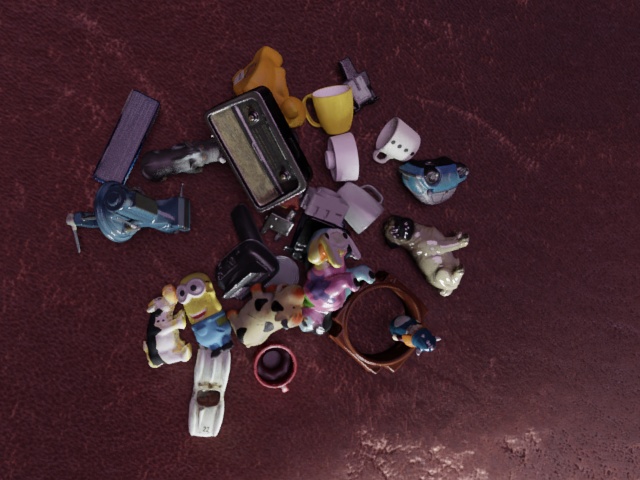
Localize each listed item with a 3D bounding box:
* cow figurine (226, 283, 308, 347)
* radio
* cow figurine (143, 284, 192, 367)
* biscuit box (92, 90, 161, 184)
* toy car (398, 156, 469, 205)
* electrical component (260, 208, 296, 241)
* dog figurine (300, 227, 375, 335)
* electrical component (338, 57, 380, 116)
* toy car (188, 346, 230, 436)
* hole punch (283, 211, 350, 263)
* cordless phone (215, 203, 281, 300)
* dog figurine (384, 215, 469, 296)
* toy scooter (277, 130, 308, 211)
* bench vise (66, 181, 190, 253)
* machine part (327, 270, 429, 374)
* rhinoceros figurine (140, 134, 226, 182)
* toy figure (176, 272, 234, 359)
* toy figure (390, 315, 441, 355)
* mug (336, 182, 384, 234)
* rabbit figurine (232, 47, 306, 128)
[{"bbox_3d":[-0.104,0.155,1.113,0.085,0.195,0.127,7,48,-48],"label":"cow figurine"},{"bbox_3d":[-0.117,-0.183,1.078,0.131,0.073,0.229,-21,111,20],"label":"radio"},{"bbox_3d":[-0.332,0.181,1.137,0.098,0.068,0.167,-11,92,-7],"label":"cow figurine"},{"bbox_3d":[-0.401,-0.205,1.117,0.063,0.059,0.202,25,85,-14],"label":"biscuit box"},{"bbox_3d":[0.264,-0.136,1.262,0.162,0.109,0.102,-10,116,-24],"label":"toy car"},{"bbox_3d":[-0.092,-0.040,1.187,0.063,0.021,0.094,26,125,-14],"label":"electrical component"},{"bbox_3d":[-0.008,0.097,1.149,0.219,0.108,0.191,-36,85,29],"label":"dog figurine"},{"bbox_3d":[0.076,-0.354,1.233,0.075,0.048,0.119,-35,98,-10],"label":"electrical component"},{"bbox_3d":[-0.240,0.322,1.163,0.073,0.056,0.201,8,89,-13],"label":"toy car"},{"bbox_3d":[-0.002,-0.004,1.210,0.142,0.092,0.115,21,111,-15],"label":"hole punch"},{"bbox_3d":[-0.178,0.024,1.166,0.088,0.146,0.184,4,54,-49],"label":"cordless phone"},{"bbox_3d":[0.235,0.036,1.261,0.191,0.121,0.172,8,86,1],"label":"dog figurine"},{"bbox_3d":[-0.102,-0.147,1.181,0.135,0.075,0.183,-11,90,-13],"label":"toy scooter"},{"bbox_3d":[-0.391,-0.051,1.083,0.241,0.223,0.128,-7,88,17],"label":"bench vise"},{"bbox_3d":[0.134,0.187,1.235,0.201,0.087,0.201,44,81,-12],"label":"machine part"},{"bbox_3d":[-0.280,-0.176,1.121,0.190,0.112,0.073,-15,92,-4],"label":"rhinoceros figurine"},{"bbox_3d":[-0.243,0.157,1.138,0.082,0.089,0.180,-27,93,-15],"label":"toy figure"},{"bbox_3d":[0.193,0.196,1.126,0.058,0.154,0.064,32,85,-15],"label":"toy figure"},{"bbox_3d":[0.089,-0.087,1.226,0.107,0.081,0.109,44,71,-3],"label":"mug"},{"bbox_3d":[-0.089,-0.302,1.148,0.122,0.162,0.173,-39,129,15],"label":"rabbit figurine"}]
